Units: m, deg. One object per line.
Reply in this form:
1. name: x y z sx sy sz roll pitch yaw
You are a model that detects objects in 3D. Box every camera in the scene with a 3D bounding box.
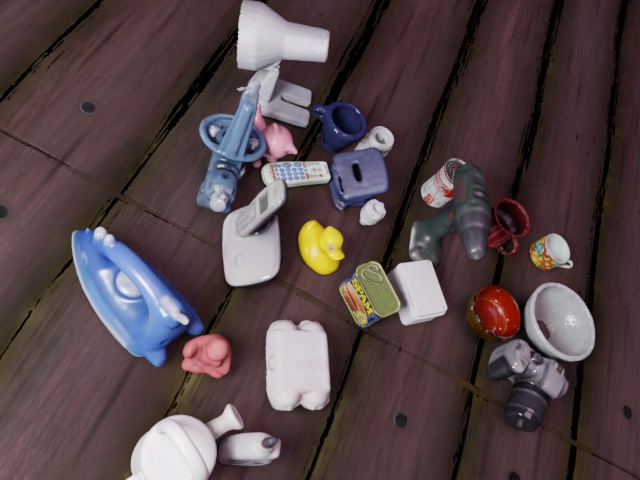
1. camera: 0.396 0.282 1.091 0.143 0.100 0.137 39 57 -3

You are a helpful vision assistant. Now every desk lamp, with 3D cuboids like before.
1. desk lamp: -0.080 -0.343 1.104 0.204 0.213 0.118 14 61 -18

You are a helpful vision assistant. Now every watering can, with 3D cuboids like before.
1. watering can: -0.186 0.282 0.768 0.101 0.193 0.173 39 57 -3

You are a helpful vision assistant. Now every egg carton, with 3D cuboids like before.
1. egg carton: -0.038 0.206 0.947 0.107 0.069 0.150 5 64 -22

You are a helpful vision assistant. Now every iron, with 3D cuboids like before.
1. iron: -0.285 0.058 0.860 0.258 0.141 0.119 47 57 2

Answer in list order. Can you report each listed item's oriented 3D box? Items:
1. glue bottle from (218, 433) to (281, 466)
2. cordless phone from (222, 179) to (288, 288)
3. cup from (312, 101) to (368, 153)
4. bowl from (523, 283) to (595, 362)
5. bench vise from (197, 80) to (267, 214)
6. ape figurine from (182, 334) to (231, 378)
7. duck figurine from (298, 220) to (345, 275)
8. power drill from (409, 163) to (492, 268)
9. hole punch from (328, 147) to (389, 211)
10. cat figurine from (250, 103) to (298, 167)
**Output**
1. glue bottle: -0.091 0.296 0.817 0.078 0.173 0.037 13 61 -18
2. cordless phone: -0.098 -0.009 0.953 0.094 0.184 0.147 2 66 -24
3. cup: 0.027 -0.226 1.169 0.118 0.094 0.092 23 59 -13
4. bowl: 0.485 0.178 1.198 0.168 0.074 0.167 10 62 -20
5. bench vise: -0.139 -0.154 0.983 0.122 0.219 0.207 -1 67 -25
6. ape figurine: -0.167 0.176 0.888 0.076 0.092 0.078 -38 85 -33
7. duck figurine: 0.010 0.004 1.056 0.078 0.086 0.104 -21 76 -31
8. power drill: 0.258 -0.027 1.111 0.076 0.208 0.229 20 59 -15
9. hole punch: 0.074 -0.124 1.144 0.101 0.091 0.108 -3 68 -26
10. cat figurine: -0.098 -0.198 1.084 0.067 0.117 0.128 -20 76 -31
